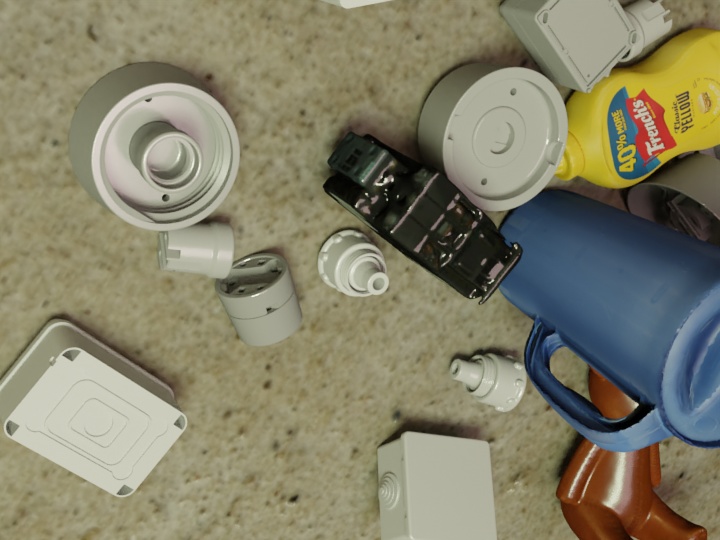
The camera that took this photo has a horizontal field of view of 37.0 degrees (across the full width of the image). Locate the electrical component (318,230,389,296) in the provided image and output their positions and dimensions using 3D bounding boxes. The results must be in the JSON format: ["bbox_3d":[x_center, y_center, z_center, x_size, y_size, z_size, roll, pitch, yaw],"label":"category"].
[{"bbox_3d":[0.000,0.000,0.805,0.048,0.062,0.048,-10,114,-24],"label":"electrical component"}]

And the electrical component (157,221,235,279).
[{"bbox_3d":[-0.116,-0.015,0.755,0.046,0.040,0.040,4,108,-23],"label":"electrical component"}]

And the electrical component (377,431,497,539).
[{"bbox_3d":[0.062,0.186,0.897,0.100,0.048,0.099,12,64,-30],"label":"electrical component"}]

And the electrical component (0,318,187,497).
[{"bbox_3d":[-0.188,0.095,0.750,0.113,0.057,0.078,40,89,-33],"label":"electrical component"}]

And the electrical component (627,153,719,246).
[{"bbox_3d":[0.284,-0.049,0.913,0.064,0.099,0.099,-36,122,-18],"label":"electrical component"}]

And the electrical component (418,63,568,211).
[{"bbox_3d":[0.095,-0.104,0.813,0.108,0.060,0.108,-10,114,-23],"label":"electrical component"}]

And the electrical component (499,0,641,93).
[{"bbox_3d":[0.160,-0.182,0.815,0.061,0.061,0.096,-46,123,-4],"label":"electrical component"}]

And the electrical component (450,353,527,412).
[{"bbox_3d":[0.106,0.091,0.908,0.062,0.048,0.048,18,101,-24],"label":"electrical component"}]

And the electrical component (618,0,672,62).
[{"bbox_3d":[0.219,-0.193,0.855,0.046,0.040,0.040,-32,121,-19],"label":"electrical component"}]

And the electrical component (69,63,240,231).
[{"bbox_3d":[-0.131,-0.077,0.708,0.108,0.060,0.108,-10,114,-23],"label":"electrical component"}]

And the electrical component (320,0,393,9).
[{"bbox_3d":[-0.003,-0.225,0.718,0.050,0.056,0.089,-16,116,-21],"label":"electrical component"}]

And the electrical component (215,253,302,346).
[{"bbox_3d":[-0.072,0.022,0.783,0.055,0.055,0.047,-28,123,-15],"label":"electrical component"}]
